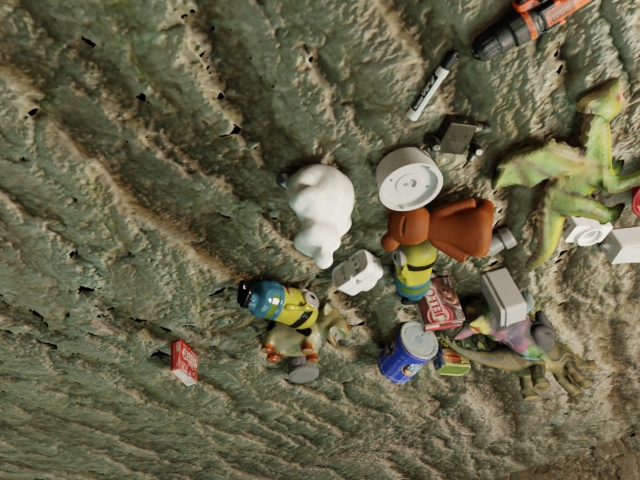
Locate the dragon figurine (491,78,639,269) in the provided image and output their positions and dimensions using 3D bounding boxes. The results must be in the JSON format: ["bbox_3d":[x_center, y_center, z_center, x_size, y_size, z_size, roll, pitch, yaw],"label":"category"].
[{"bbox_3d":[0.424,-0.102,0.941,0.242,0.125,0.401,20,128,-13],"label":"dragon figurine"}]

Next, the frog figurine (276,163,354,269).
[{"bbox_3d":[0.003,-0.042,0.836,0.122,0.163,0.135,-26,137,14],"label":"frog figurine"}]
